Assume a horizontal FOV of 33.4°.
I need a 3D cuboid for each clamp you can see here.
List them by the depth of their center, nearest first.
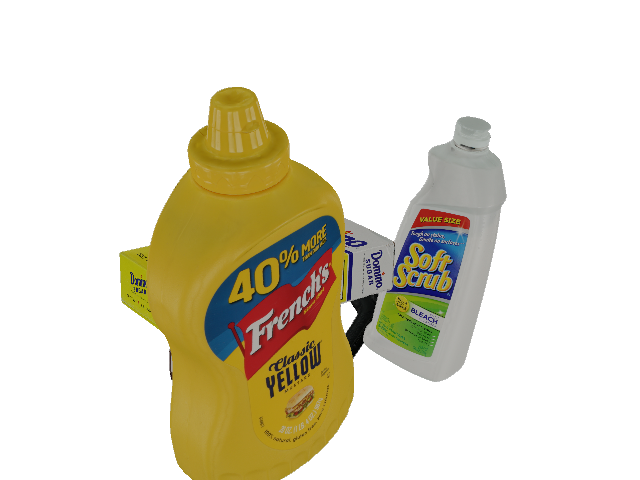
[{"bbox_3d":[0.082,0.077,1.193,0.120,0.171,0.039,7,-42,1],"label":"clamp"}]

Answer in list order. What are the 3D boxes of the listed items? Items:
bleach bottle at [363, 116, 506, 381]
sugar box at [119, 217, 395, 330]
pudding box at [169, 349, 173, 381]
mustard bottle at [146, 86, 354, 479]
[{"bbox_3d":[0.108,0.004,0.975,0.103,0.251,0.067,28,36,29],"label":"bleach bottle"},{"bbox_3d":[-0.043,0.021,0.757,0.175,0.048,0.093,-17,28,-34],"label":"sugar box"},{"bbox_3d":[-0.078,0.125,1.047,0.113,0.039,0.090,-18,31,-35],"label":"pudding box"},{"bbox_3d":[-0.030,0.020,0.470,0.096,0.192,0.058,-31,44,-31],"label":"mustard bottle"}]
